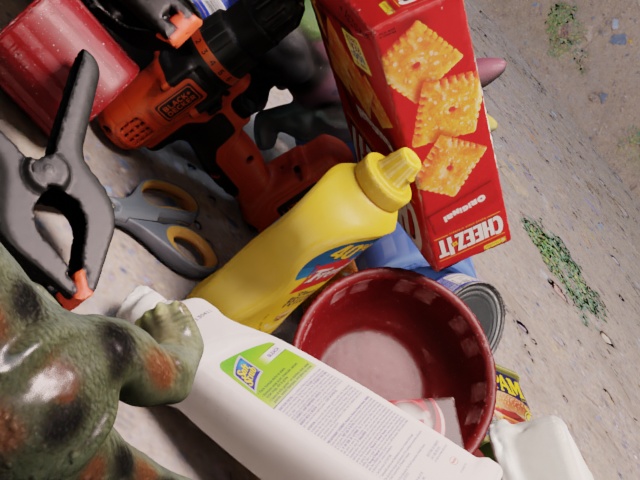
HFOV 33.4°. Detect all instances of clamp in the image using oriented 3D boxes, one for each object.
[{"bbox_3d":[-0.170,-0.195,0.763,0.210,0.036,0.164,31,-19,35],"label":"clamp"},{"bbox_3d":[-0.165,-0.044,0.655,0.120,0.039,0.171,-23,87,-31],"label":"clamp"}]

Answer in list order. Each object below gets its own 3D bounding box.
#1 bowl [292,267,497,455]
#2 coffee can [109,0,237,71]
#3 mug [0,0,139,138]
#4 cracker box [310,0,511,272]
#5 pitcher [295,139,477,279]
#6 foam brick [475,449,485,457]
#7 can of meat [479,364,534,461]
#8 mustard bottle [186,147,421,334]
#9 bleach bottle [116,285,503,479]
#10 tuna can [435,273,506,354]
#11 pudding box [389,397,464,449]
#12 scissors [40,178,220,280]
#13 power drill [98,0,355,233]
[{"bbox_3d":[0.047,0.104,0.790,0.162,0.055,0.162,5,72,-17],"label":"bowl"},{"bbox_3d":[-0.117,-0.175,0.921,0.103,0.103,0.140,50,22,0],"label":"coffee can"},{"bbox_3d":[-0.185,-0.123,0.751,0.081,0.093,0.117,48,-14,-17],"label":"mug"},{"bbox_3d":[0.057,-0.107,0.767,0.164,0.072,0.213,-120,-172,-49],"label":"cracker box"},{"bbox_3d":[0.062,-0.036,1.019,0.145,0.149,0.243,79,0,-46],"label":"pitcher"},{"bbox_3d":[0.096,0.190,0.814,0.051,0.053,0.078,49,24,-4],"label":"foam brick"},{"bbox_3d":[0.152,0.160,0.959,0.101,0.058,0.084,26,35,-43],"label":"can of meat"},{"bbox_3d":[-0.005,0.001,0.728,0.058,0.192,0.096,56,30,13],"label":"mustard bottle"},{"bbox_3d":[-0.016,0.107,0.659,0.251,0.068,0.102,35,29,11],"label":"bleach bottle"},{"bbox_3d":[0.117,0.072,0.909,0.086,0.086,0.034,29,-4,-40],"label":"tuna can"},{"bbox_3d":[0.054,0.164,0.713,0.090,0.039,0.113,-1,65,-18],"label":"pudding box"},{"bbox_3d":[-0.133,-0.006,0.740,0.096,0.016,0.201,54,23,9],"label":"scissors"},{"bbox_3d":[-0.052,-0.098,0.842,0.187,0.185,0.057,44,22,-40],"label":"power drill"}]
